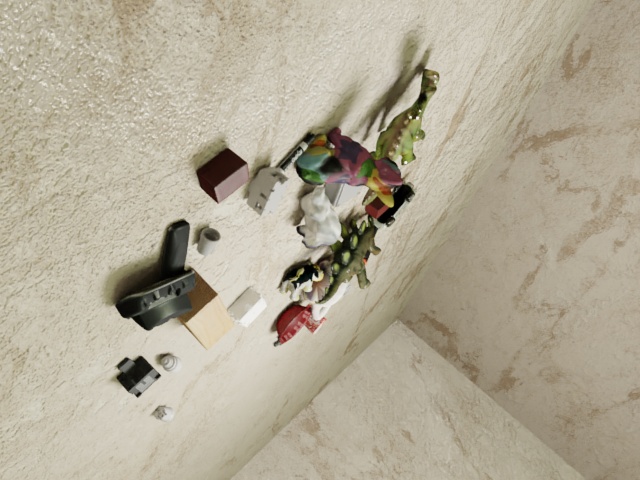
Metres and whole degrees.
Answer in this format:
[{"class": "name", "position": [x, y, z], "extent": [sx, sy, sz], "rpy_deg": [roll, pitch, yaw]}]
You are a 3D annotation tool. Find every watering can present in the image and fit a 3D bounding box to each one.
[{"class": "watering can", "position": [0.048, 0.115, 1.776], "extent": [0.349, 0.104, 0.222], "rpy_deg": [-64, 160, -3]}]

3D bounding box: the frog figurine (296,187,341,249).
[{"class": "frog figurine", "position": [0.004, -0.066, 1.319], "extent": [0.140, 0.122, 0.156], "rpy_deg": [-83, -172, -61]}]

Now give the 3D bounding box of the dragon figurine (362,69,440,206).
[{"class": "dragon figurine", "position": [0.214, -0.285, 1.288], "extent": [0.237, 0.122, 0.419], "rpy_deg": [108, 8, -56]}]
